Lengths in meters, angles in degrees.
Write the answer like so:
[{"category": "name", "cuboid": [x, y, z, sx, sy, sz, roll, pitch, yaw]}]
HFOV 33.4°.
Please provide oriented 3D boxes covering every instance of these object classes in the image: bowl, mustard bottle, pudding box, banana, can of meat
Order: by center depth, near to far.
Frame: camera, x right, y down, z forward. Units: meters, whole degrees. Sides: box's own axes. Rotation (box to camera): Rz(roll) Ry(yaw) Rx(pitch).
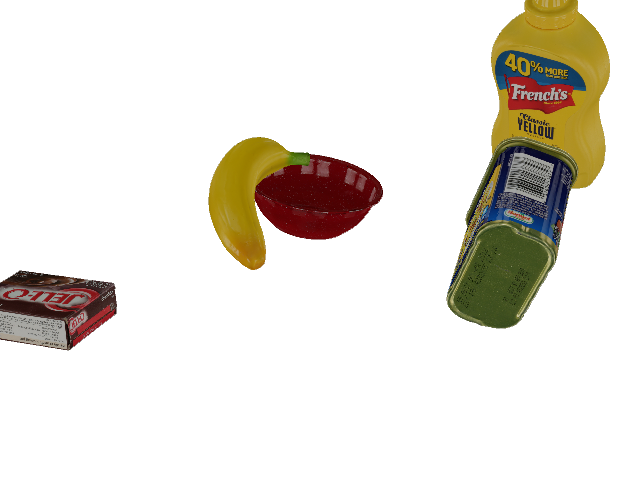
[{"category": "can of meat", "cuboid": [0.125, -0.002, 0.705, 0.057, 0.083, 0.102, 20, -42, 3]}, {"category": "mustard bottle", "cuboid": [0.189, -0.133, 0.880, 0.096, 0.191, 0.058, 22, 53, 28]}, {"category": "banana", "cuboid": [-0.058, -0.042, 0.889, 0.069, 0.037, 0.197, 12, 33, 6]}, {"category": "pudding box", "cuboid": [-0.267, 0.066, 1.028, 0.114, 0.039, 0.090, 4, 20, 19]}, {"category": "bowl", "cuboid": [-0.011, -0.046, 1.239, 0.162, 0.055, 0.162, 7, 27, -4]}]
